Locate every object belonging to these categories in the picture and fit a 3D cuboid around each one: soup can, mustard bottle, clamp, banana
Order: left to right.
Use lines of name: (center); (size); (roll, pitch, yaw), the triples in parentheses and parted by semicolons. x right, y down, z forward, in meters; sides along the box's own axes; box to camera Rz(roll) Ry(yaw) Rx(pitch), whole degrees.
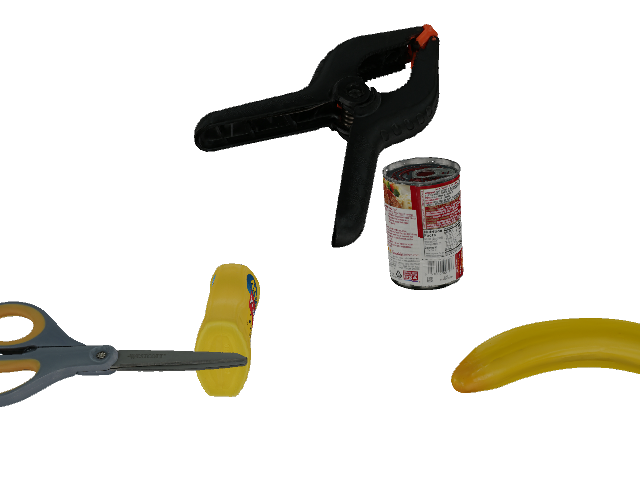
mustard bottle: (-0.099, 0.080, 1.172); (0.058, 0.096, 0.191); (0, 28, 1)
clamp: (0.023, -0.070, 0.648); (0.171, 0.120, 0.039); (-36, -19, -22)
soup can: (0.092, -0.015, 0.944); (0.068, 0.102, 0.068); (-5, 22, 2)
banana: (0.191, 0.086, 0.789); (0.197, 0.037, 0.069); (2, 32, -5)

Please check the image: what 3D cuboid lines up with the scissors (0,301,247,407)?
scissors: (-0.155, 0.068, 0.720); (0.201, 0.016, 0.096); (-11, 44, -6)
